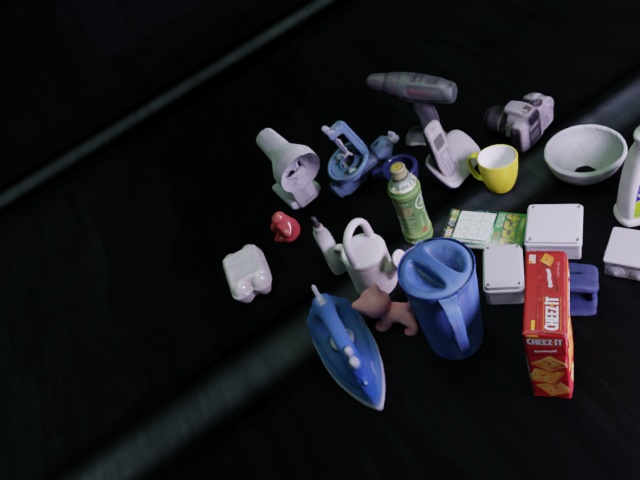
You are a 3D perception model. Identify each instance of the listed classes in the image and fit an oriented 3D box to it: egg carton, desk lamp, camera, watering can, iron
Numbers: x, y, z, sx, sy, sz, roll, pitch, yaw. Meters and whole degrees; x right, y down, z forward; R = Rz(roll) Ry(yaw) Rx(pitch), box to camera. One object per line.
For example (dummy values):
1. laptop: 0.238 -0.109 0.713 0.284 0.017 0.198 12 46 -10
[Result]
1. egg carton: -0.176 0.080 1.395 0.107 0.070 0.150 -28 44 -1
2. desk lamp: -0.080 -0.182 1.485 0.118 0.214 0.202 -38 45 -11
3. camera: 0.485 -0.309 1.420 0.136 0.101 0.143 27 65 40
4. watering can: 0.103 0.032 1.220 0.172 0.195 0.101 -6 48 20
5. iron: 0.048 0.203 1.128 0.118 0.142 0.257 -30 44 -3

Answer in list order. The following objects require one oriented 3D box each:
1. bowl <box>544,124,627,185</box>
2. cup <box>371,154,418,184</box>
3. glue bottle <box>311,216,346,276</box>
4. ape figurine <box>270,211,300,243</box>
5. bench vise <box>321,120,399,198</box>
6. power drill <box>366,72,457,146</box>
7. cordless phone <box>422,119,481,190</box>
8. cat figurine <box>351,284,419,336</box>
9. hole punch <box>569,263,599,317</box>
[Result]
1. bowl: 0.587 -0.176 1.272 0.167 0.075 0.167 -13 46 14
2. cup: 0.191 -0.148 1.414 0.117 0.095 0.091 -6 48 20
3. glue bottle: 0.012 0.005 1.302 0.037 0.174 0.078 -33 45 -5
4. ape figurine: -0.094 -0.037 1.447 0.076 0.092 0.077 -30 44 -3
5. bench vise: 0.090 -0.235 1.451 0.208 0.220 0.121 -43 47 -16
6. power drill: 0.246 -0.345 1.487 0.228 0.209 0.076 4 52 28
7. cordless phone: 0.308 -0.228 1.368 0.093 0.185 0.148 21 62 37
8. cat figurine: 0.136 0.135 1.166 0.127 0.118 0.067 1 51 25
9. hole punch: 0.466 0.081 1.082 0.108 0.091 0.101 -1 50 24
